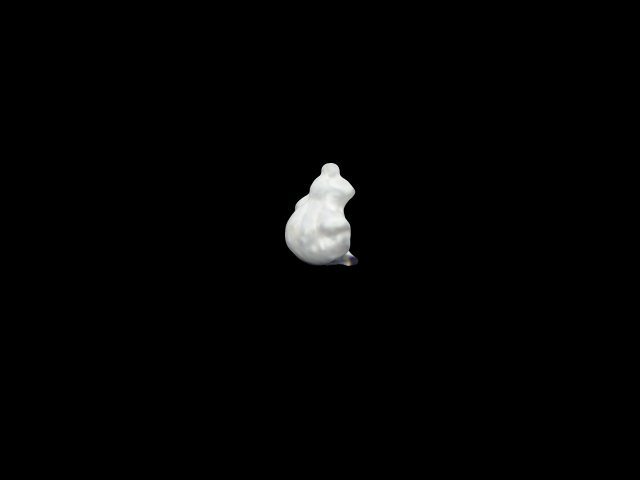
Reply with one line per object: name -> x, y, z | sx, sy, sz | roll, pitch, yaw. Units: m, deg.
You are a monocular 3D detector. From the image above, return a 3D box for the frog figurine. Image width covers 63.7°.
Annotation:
frog figurine -> 0.003, -0.043, 0.850 | 0.123, 0.156, 0.140 | -9, 29, -16
